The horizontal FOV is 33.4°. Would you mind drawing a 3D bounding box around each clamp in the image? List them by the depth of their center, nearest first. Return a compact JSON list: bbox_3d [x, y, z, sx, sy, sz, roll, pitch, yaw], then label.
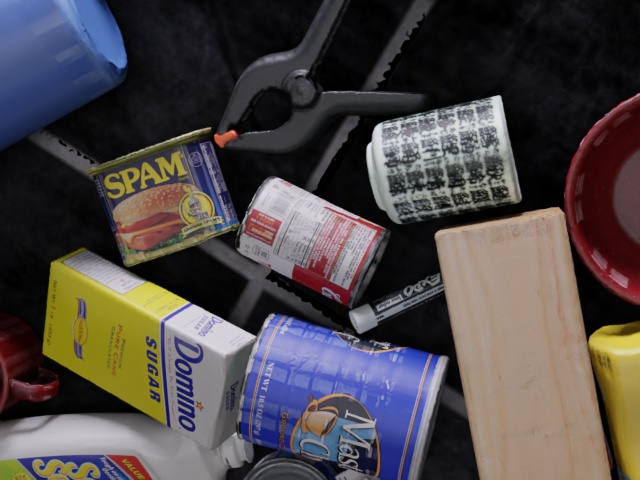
[{"bbox_3d":[-0.001,-0.111,0.823,0.172,0.039,0.120,-39,82,19],"label":"clamp"}]

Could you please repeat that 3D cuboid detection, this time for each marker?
[{"bbox_3d":[0.080,0.038,0.812,0.121,0.020,0.020,-24,91,-10],"label":"marker"}]

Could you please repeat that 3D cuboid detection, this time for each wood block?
[{"bbox_3d":[0.145,0.087,0.757,0.090,0.090,0.206,-10,93,10],"label":"wood block"}]

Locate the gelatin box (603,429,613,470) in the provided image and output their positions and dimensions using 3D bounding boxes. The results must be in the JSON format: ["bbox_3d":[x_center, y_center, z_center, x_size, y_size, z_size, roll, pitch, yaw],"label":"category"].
[{"bbox_3d":[0.171,0.148,0.820,0.089,0.030,0.073,-16,93,13],"label":"gelatin box"}]

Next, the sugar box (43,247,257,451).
[{"bbox_3d":[-0.138,0.084,0.842,0.176,0.048,0.093,25,121,25],"label":"sugar box"}]

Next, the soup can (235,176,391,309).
[{"bbox_3d":[-0.005,0.001,0.822,0.102,0.068,0.068,26,101,9],"label":"soup can"}]

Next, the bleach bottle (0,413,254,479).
[{"bbox_3d":[-0.180,0.182,0.880,0.251,0.068,0.102,-11,110,12],"label":"bleach bottle"}]

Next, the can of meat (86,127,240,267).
[{"bbox_3d":[-0.123,-0.033,0.850,0.102,0.057,0.084,-17,95,14],"label":"can of meat"}]

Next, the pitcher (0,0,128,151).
[{"bbox_3d":[-0.282,-0.133,0.844,0.243,0.145,0.149,-24,104,10],"label":"pitcher"}]

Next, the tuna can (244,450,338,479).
[{"bbox_3d":[-0.023,0.214,0.868,0.086,0.033,0.086,1,97,12],"label":"tuna can"}]

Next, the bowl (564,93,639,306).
[{"bbox_3d":[0.258,-0.030,0.768,0.162,0.055,0.162,1,97,12],"label":"bowl"}]

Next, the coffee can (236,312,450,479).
[{"bbox_3d":[0.019,0.121,0.813,0.140,0.102,0.103,14,99,10],"label":"coffee can"}]

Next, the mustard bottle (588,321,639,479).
[{"bbox_3d":[0.240,0.160,0.773,0.058,0.096,0.191,-11,94,10],"label":"mustard bottle"}]

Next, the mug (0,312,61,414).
[{"bbox_3d":[-0.270,0.108,0.884,0.117,0.081,0.093,11,99,11],"label":"mug"}]
